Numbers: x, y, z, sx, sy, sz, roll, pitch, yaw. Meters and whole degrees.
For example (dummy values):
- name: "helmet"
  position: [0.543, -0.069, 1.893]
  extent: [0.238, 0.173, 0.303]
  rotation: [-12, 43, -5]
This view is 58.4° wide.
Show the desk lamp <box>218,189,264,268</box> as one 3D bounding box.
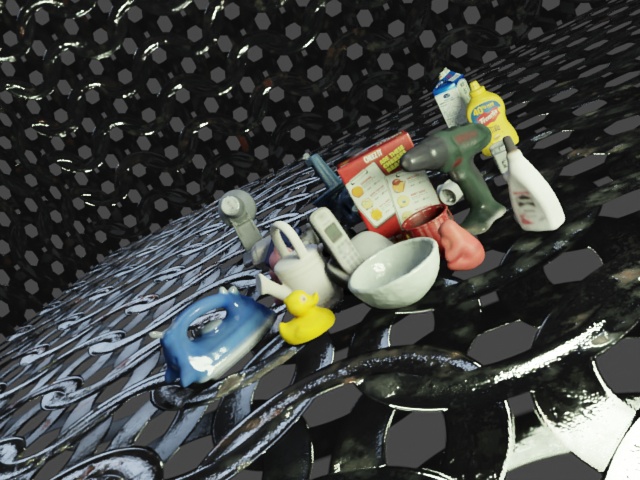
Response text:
- name: "desk lamp"
  position: [-0.230, -0.048, 1.742]
  extent: [0.118, 0.214, 0.203]
  rotation: [-29, 15, -1]

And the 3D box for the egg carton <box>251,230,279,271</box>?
- name: "egg carton"
  position: [-0.122, 0.024, 1.592]
  extent: [0.150, 0.069, 0.107]
  rotation: [-30, 15, -2]

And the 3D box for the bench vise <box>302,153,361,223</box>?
- name: "bench vise"
  position: [0.046, -0.156, 1.581]
  extent: [0.206, 0.220, 0.122]
  rotation: [-14, 21, 43]

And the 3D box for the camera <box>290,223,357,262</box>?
- name: "camera"
  position: [0.012, 0.005, 1.352]
  extent: [0.143, 0.101, 0.136]
  rotation: [-38, 18, -30]

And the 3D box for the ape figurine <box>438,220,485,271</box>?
- name: "ape figurine"
  position: [0.231, 0.006, 0.972]
  extent: [0.076, 0.092, 0.078]
  rotation: [-12, 23, 47]

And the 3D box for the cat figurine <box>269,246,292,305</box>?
- name: "cat figurine"
  position: [-0.084, 0.066, 1.294]
  extent: [0.067, 0.118, 0.128]
  rotation: [-22, 17, 23]

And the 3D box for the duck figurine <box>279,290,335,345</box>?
- name: "duck figurine"
  position: [-0.035, 0.135, 1.047]
  extent: [0.104, 0.086, 0.077]
  rotation: [-27, 15, 6]

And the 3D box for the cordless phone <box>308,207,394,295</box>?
- name: "cordless phone"
  position: [0.063, 0.003, 1.106]
  extent: [0.093, 0.185, 0.148]
  rotation: [-12, 23, 46]

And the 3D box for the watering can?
- name: "watering can"
  position: [-0.045, 0.053, 1.120]
  extent: [0.100, 0.194, 0.173]
  rotation: [-14, 21, 43]

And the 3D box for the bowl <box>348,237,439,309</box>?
- name: "bowl"
  position: [0.136, 0.068, 0.977]
  extent: [0.167, 0.075, 0.167]
  rotation: [-27, 15, 8]

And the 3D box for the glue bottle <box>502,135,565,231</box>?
- name: "glue bottle"
  position: [0.339, -0.095, 0.950]
  extent: [0.037, 0.173, 0.078]
  rotation: [-37, 17, -27]

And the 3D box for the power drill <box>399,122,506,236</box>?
- name: "power drill"
  position: [0.265, -0.118, 1.089]
  extent: [0.230, 0.209, 0.075]
  rotation: [-39, 18, -32]

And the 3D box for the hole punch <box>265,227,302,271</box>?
- name: "hole punch"
  position: [-0.086, 0.030, 1.467]
  extent: [0.108, 0.091, 0.101]
  rotation: [-18, 19, 34]

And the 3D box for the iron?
- name: "iron"
  position: [-0.208, 0.171, 1.134]
  extent: [0.259, 0.141, 0.118]
  rotation: [-40, 19, -34]
